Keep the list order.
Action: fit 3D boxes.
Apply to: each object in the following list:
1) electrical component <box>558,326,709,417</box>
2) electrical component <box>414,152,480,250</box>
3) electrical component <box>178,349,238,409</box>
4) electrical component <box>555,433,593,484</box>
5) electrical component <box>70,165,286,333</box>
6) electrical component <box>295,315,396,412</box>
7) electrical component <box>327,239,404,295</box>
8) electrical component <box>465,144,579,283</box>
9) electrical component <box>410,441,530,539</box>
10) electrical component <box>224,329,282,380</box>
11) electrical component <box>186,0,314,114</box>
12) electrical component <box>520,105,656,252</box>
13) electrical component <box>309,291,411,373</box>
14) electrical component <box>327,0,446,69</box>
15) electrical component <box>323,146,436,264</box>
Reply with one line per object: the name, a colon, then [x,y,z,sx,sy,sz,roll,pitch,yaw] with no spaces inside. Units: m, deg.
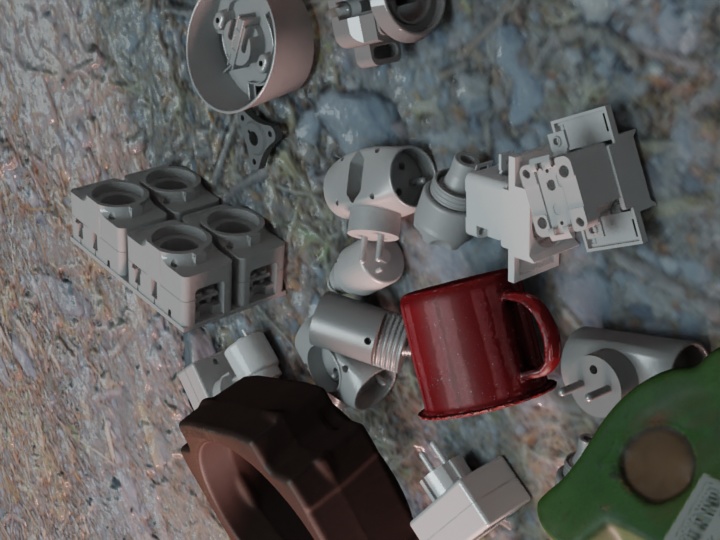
electrical component: [0.149,0.062,0.625,0.077,0.079,0.043,6,106,50]
electrical component: [0.062,-0.048,0.710,0.043,0.043,0.062,44,136,30]
electrical component: [-0.122,0.117,1.011,0.076,0.047,0.083,-34,79,52]
electrical component: [0.145,0.135,0.701,0.035,0.035,0.061,26,124,42]
electrical component: [-0.163,-0.029,0.946,0.186,0.105,0.060,33,130,38]
electrical component: [-0.016,0.085,0.868,0.077,0.044,0.079,42,136,31]
electrical component: [0.000,0.000,0.812,0.078,0.040,0.040,-29,84,53]
electrical component: [0.100,-0.038,0.670,0.064,0.042,0.081,23,123,48]
electrical component: [0.070,0.162,0.795,0.075,0.047,0.083,56,141,17]
electrical component: [-0.090,0.092,0.966,0.078,0.040,0.040,59,142,12]
electrical component: [-0.083,-0.173,0.814,0.099,0.064,0.099,25,125,42]
electrical component: [0.128,-0.048,0.612,0.042,0.064,0.081,-11,98,53]
electrical component: [0.007,0.048,0.813,0.081,0.043,0.043,17,124,14]
electrical component: [0.018,-0.174,0.695,0.057,0.058,0.078,4,109,53]
electrical component: [0.011,-0.044,0.761,0.077,0.043,0.079,-6,74,52]
